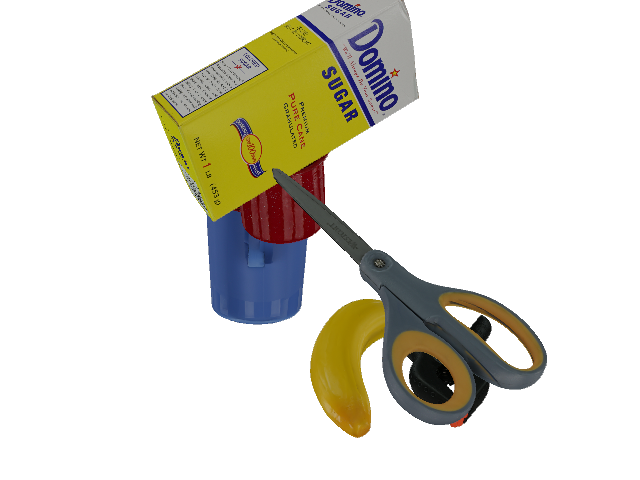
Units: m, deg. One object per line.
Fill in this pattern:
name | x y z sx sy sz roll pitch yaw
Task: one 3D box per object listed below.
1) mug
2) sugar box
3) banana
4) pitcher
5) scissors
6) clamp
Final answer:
mug | -0.049 -0.051 1.008 0.117 0.081 0.093 0 35 5
sugar box | -0.017 -0.095 0.715 0.176 0.093 0.048 -31 51 -13
banana | 0.028 0.085 0.811 0.070 0.037 0.197 6 23 17
pitcher | -0.072 -0.028 1.234 0.145 0.243 0.148 15 21 39
scissors | 0.027 0.031 0.591 0.202 0.016 0.096 30 52 19
clamp | 0.135 0.123 1.083 0.120 0.039 0.171 -8 34 -9
